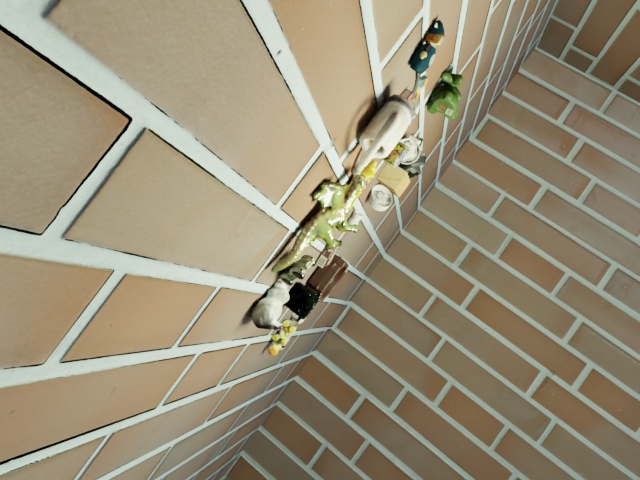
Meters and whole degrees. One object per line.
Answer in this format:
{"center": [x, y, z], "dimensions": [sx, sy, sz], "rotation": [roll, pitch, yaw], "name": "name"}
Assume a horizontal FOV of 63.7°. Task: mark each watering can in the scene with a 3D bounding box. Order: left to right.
{"center": [0.180, -0.309, 1.560], "dimensions": [0.226, 0.104, 0.345], "rotation": [-55, -178, -10], "name": "watering can"}

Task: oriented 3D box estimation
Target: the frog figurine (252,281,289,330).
{"center": [-0.165, 0.215, 1.713], "dimensions": [0.136, 0.122, 0.161], "rotation": [23, 66, -67], "name": "frog figurine"}

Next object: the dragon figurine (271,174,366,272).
{"center": [0.005, -0.079, 1.575], "dimensions": [0.416, 0.123, 0.237], "rotation": [-35, 140, -30], "name": "dragon figurine"}
